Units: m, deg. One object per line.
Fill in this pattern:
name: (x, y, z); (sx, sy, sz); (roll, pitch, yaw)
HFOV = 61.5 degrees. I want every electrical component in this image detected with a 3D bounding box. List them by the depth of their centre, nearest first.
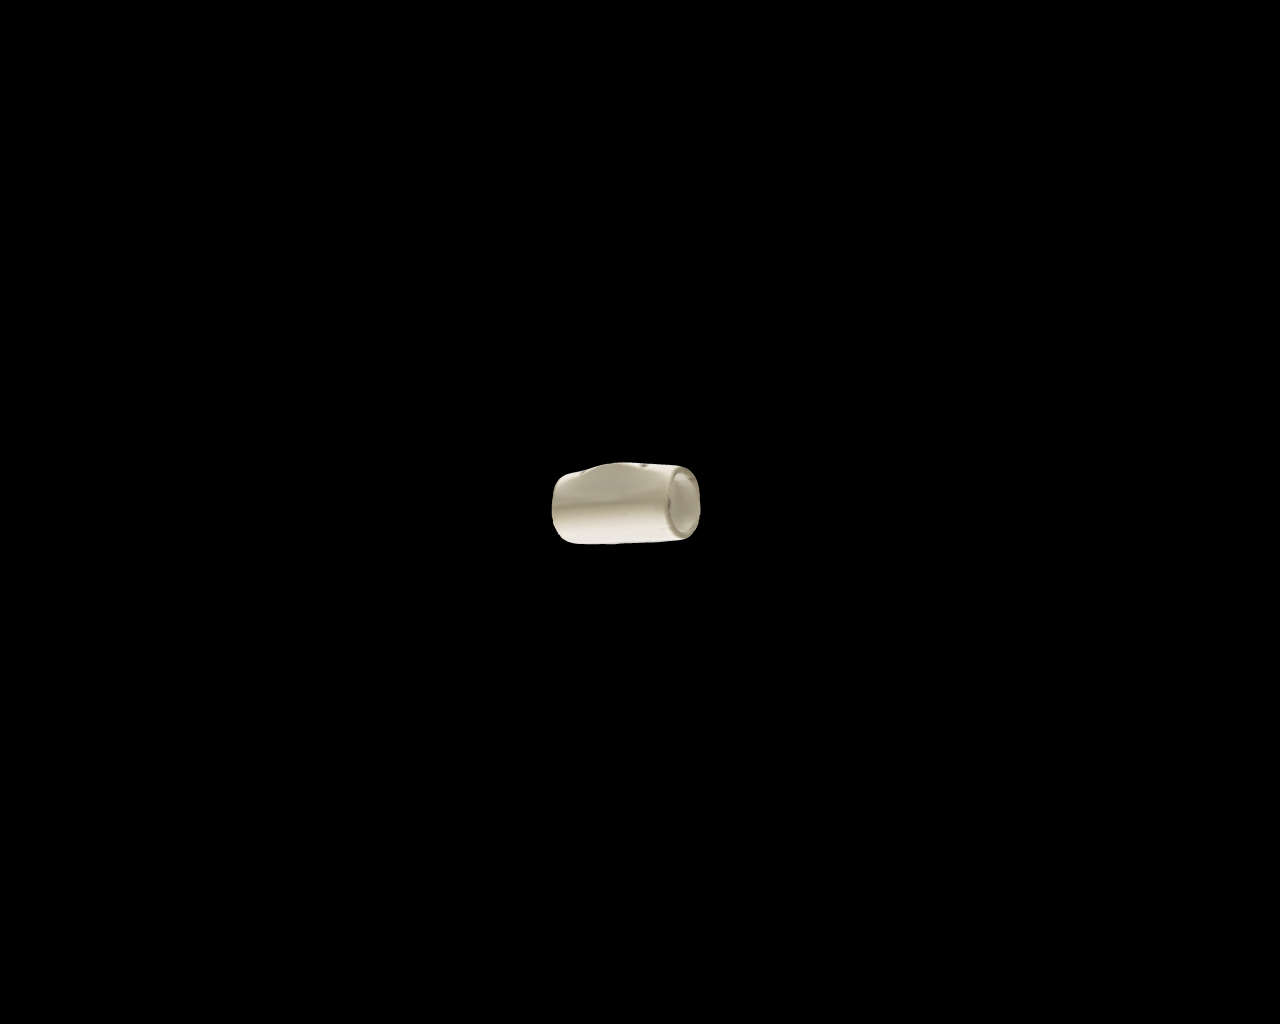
electrical component: (0.001, -0.003, 0.650); (0.077, 0.043, 0.079); (-4, -7, 29)
